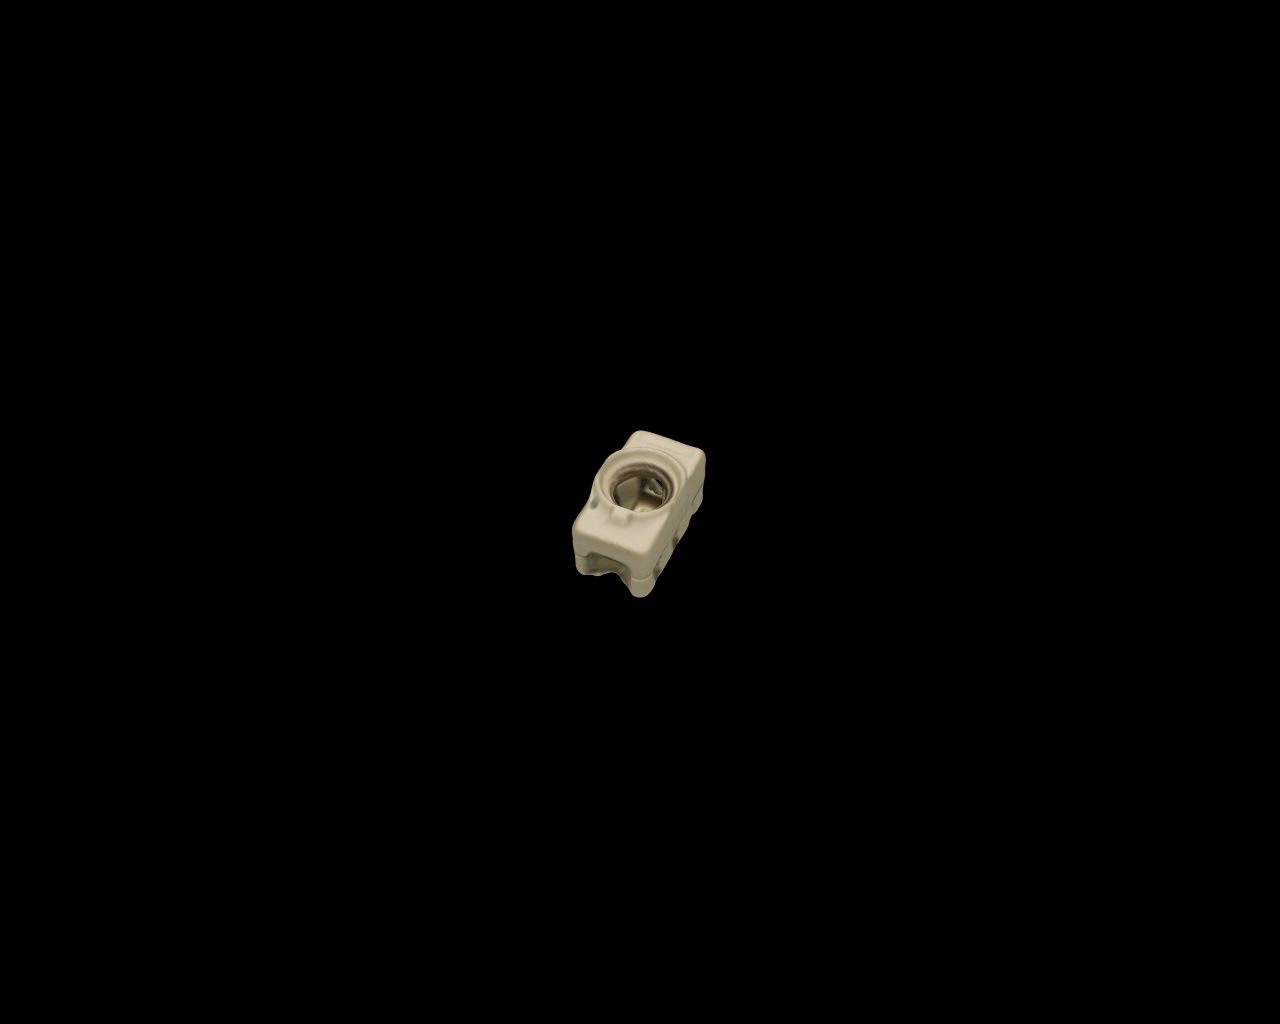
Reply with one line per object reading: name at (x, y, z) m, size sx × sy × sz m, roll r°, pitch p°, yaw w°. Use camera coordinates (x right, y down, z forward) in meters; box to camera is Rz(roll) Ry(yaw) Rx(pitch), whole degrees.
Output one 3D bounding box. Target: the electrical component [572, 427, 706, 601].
electrical component at (0.001, -0.003, 0.650) m, size 0.050 × 0.090 × 0.055 m, roll 21°, pitch -36°, yaw 16°
